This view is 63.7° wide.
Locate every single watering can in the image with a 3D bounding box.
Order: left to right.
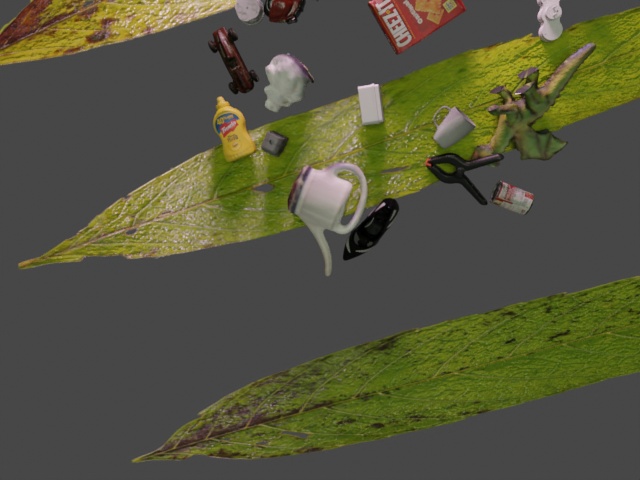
[{"bbox_3d":[0.005,-0.077,1.538,0.225,0.105,0.344,23,103,5],"label":"watering can"}]

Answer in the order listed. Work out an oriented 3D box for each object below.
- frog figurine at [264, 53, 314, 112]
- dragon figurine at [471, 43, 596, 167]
[{"bbox_3d":[-0.108,-0.449,1.486,0.159,0.124,0.136,-46,111,2],"label":"frog figurine"},{"bbox_3d":[0.601,-0.337,1.425,0.408,0.124,0.239,-27,113,14],"label":"dragon figurine"}]
